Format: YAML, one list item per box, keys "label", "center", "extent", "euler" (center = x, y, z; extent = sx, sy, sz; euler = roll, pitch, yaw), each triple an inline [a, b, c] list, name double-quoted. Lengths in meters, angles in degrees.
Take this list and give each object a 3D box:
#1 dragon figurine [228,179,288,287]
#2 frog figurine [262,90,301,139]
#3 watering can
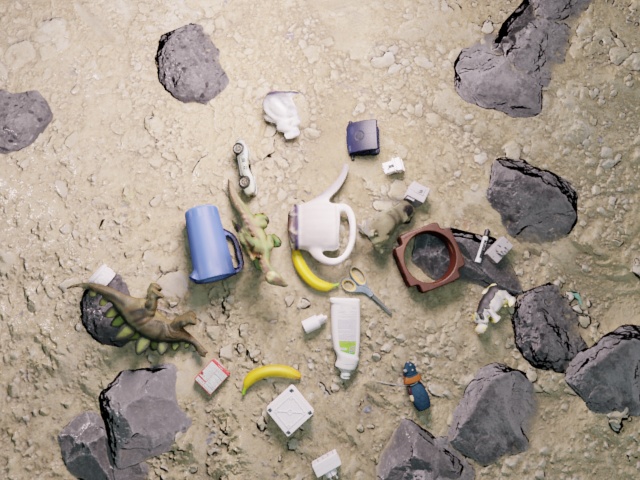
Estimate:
- label: "dragon figurine"
  center: [-0.217, -0.025, 1.614]
  extent: [0.122, 0.242, 0.412]
  euler: [-32, 86, 0]
- label: "frog figurine"
  center: [-0.130, -0.420, 1.738]
  extent: [0.137, 0.123, 0.159]
  euler: [-2, 91, 32]
- label: "watering can"
  center: [0.005, -0.085, 1.695]
  extent: [0.224, 0.102, 0.352]
  euler: [0, 75, -1]
